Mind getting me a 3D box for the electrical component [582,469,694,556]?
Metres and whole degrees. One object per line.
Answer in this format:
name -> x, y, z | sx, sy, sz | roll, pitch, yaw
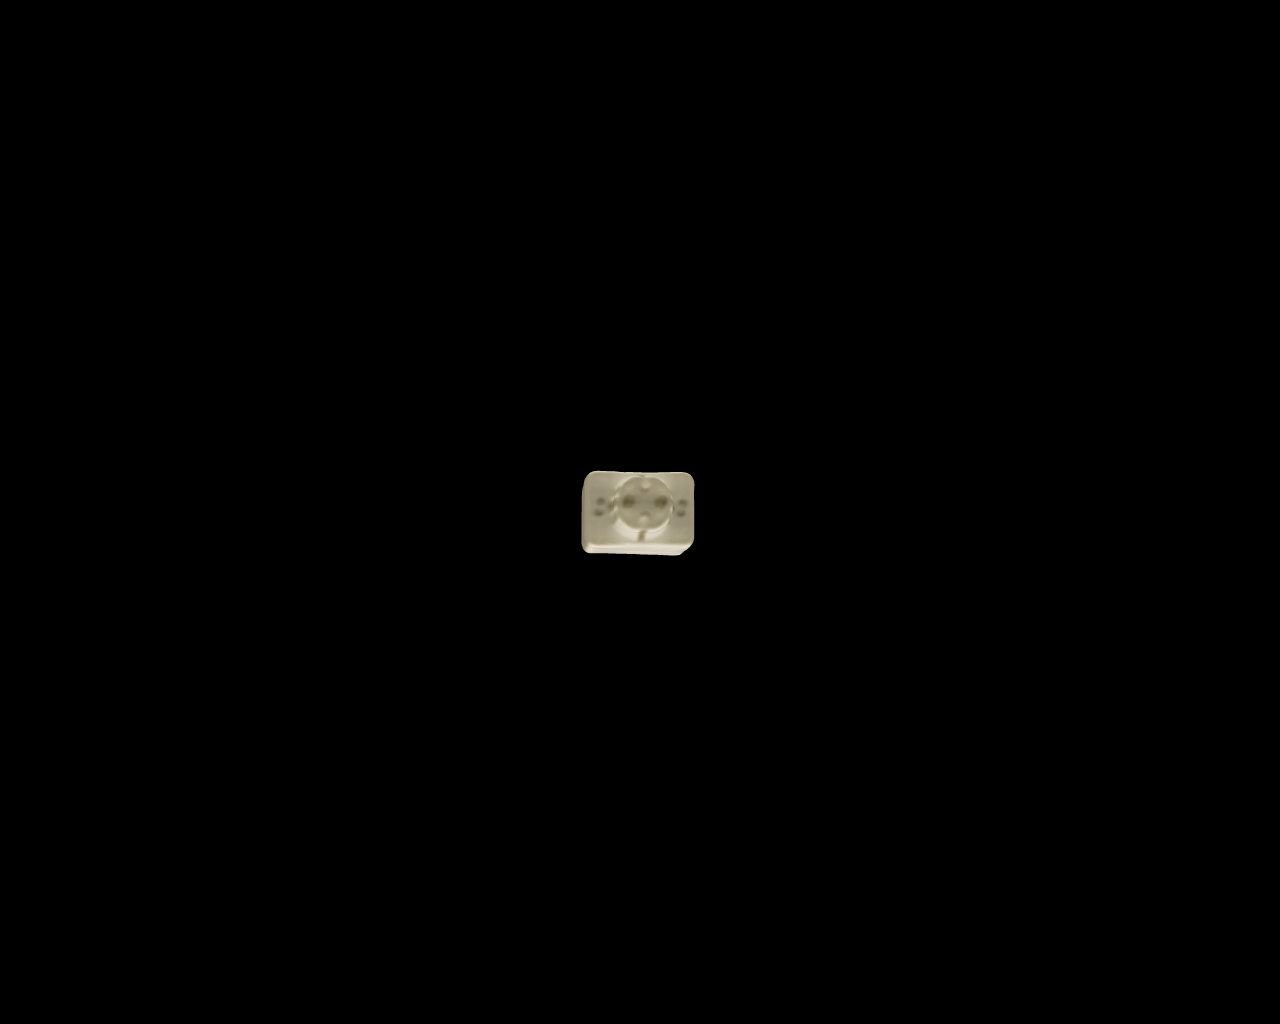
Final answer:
electrical component -> 0.001, -0.003, 0.650 | 0.066, 0.047, 0.076 | 1, -11, -7
